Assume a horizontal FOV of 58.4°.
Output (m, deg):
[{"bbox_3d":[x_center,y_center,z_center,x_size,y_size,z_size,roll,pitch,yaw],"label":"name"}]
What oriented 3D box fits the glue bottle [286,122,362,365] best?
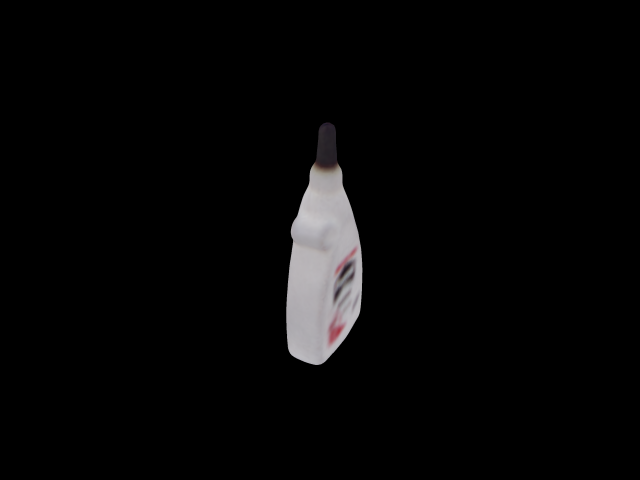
[{"bbox_3d":[0.004,0.001,0.400,0.037,0.173,0.078,14,36,20],"label":"glue bottle"}]
